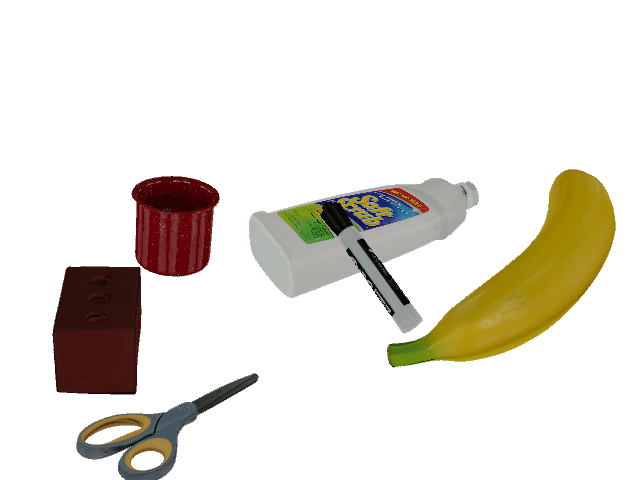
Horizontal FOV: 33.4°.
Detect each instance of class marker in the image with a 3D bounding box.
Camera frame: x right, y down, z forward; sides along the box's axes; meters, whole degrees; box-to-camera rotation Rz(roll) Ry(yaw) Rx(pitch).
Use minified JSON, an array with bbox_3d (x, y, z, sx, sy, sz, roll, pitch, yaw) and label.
[{"bbox_3d":[0.038,0.018,0.830,0.020,0.121,0.020,-31,-18,-11],"label":"marker"}]

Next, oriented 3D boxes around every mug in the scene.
[{"bbox_3d":[-0.162,-0.020,1.162,0.093,0.081,0.117,-4,29,-21],"label":"mug"}]

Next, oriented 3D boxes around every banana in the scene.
[{"bbox_3d":[0.114,0.009,0.558,0.070,0.037,0.197,13,36,37],"label":"banana"}]

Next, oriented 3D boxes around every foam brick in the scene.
[{"bbox_3d":[-0.147,0.059,0.711,0.053,0.051,0.078,1,30,-8],"label":"foam brick"}]

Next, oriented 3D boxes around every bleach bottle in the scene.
[{"bbox_3d":[0.056,-0.020,1.155,0.250,0.068,0.103,-19,42,-22],"label":"bleach bottle"}]

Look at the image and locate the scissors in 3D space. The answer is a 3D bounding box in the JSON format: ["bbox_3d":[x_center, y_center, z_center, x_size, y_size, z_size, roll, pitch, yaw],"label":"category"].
[{"bbox_3d":[-0.120,0.170,0.969,0.201,0.016,0.096,-11,33,-33],"label":"scissors"}]
